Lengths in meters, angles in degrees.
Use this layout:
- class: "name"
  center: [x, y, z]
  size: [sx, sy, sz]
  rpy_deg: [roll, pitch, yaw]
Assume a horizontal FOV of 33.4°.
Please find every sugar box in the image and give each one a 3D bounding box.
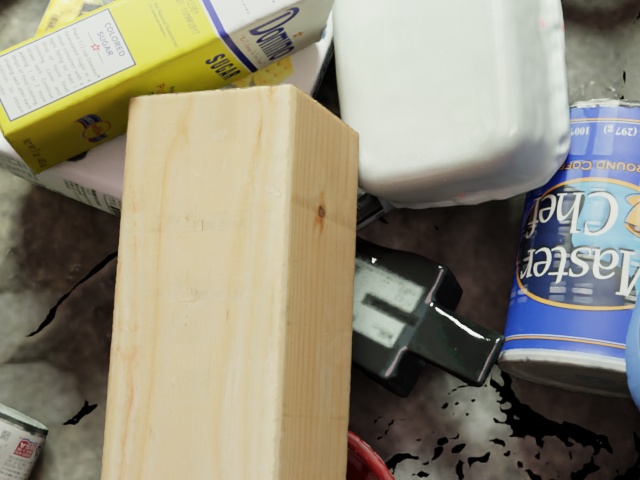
- class: "sugar box"
  center: [-0.080, -0.096, 0.546]
  size: [0.176, 0.093, 0.048]
  rpy_deg: [-24, 86, -7]

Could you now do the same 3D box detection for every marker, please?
- class: "marker"
  center: [-0.004, 0.001, 0.632]
  size: [0.121, 0.020, 0.020]
  rpy_deg: [-33, 77, -3]

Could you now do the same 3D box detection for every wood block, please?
- class: "wood block"
  center: [-0.039, 0.040, 0.514]
  size: [0.090, 0.090, 0.206]
  rpy_deg: [-1, 79, 23]

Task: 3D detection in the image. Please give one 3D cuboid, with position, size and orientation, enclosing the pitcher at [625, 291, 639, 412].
- class: "pitcher"
  center: [0.231, 0.038, 0.494]
  size: [0.145, 0.149, 0.242]
  rpy_deg: [8, 49, 24]

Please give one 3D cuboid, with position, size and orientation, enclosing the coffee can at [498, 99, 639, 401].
- class: "coffee can"
  center: [0.157, 0.009, 0.575]
  size: [0.103, 0.103, 0.140]
  rpy_deg: [10, 77, 6]

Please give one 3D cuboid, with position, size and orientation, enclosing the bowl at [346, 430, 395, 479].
- class: "bowl"
  center: [-0.028, 0.172, 0.574]
  size: [0.162, 0.055, 0.162]
  rpy_deg: [-1, 77, 4]

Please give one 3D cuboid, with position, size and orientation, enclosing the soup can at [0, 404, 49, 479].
- class: "soup can"
  center: [-0.202, 0.138, 0.588]
  size: [0.068, 0.068, 0.102]
  rpy_deg: [23, 79, 9]
